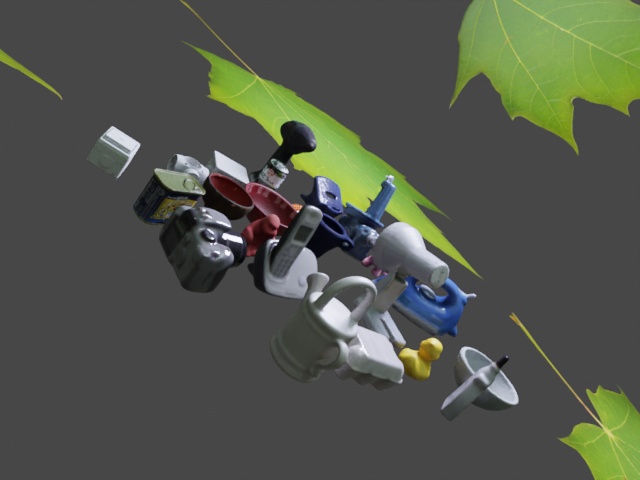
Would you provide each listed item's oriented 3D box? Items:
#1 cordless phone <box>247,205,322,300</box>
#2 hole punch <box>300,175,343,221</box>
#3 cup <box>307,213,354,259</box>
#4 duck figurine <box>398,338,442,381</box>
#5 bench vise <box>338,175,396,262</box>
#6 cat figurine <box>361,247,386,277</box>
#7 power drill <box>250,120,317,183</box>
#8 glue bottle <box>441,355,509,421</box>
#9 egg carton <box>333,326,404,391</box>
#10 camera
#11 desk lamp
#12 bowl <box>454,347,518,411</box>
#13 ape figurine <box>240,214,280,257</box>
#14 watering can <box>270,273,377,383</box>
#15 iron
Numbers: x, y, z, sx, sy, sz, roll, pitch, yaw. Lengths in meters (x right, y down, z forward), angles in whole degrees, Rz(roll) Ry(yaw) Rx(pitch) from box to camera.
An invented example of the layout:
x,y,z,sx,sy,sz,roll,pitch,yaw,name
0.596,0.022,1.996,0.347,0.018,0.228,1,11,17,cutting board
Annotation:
x,y,z,sx,sy,sz,roll,pitch,yaw,name
-0.035,0.022,1.080,0.148,0.185,0.094,14,31,-51,cordless phone
0.017,-0.114,1.611,0.109,0.091,0.101,21,27,-43,hole punch
0.012,0.005,1.339,0.118,0.095,0.091,37,20,-8,cup
0.218,0.244,1.208,0.077,0.086,0.105,50,22,28,duck figurine
0.145,-0.058,1.529,0.122,0.219,0.207,23,26,-39,bench vise
0.175,0.038,1.529,0.067,0.117,0.128,46,20,17,cat figurine
-0.089,-0.208,1.447,0.076,0.208,0.229,30,22,-25,power drill
0.316,0.292,1.152,0.037,0.173,0.078,45,20,14,glue bottle
0.084,0.216,1.050,0.151,0.069,0.107,25,25,-37,egg carton
-0.179,0.011,0.969,0.137,0.100,0.143,17,29,-47,camera
0.177,0.092,1.272,0.118,0.213,0.202,23,26,-40,desk lamp
0.364,0.329,1.304,0.168,0.074,0.167,35,20,-14,bowl
-0.116,-0.014,1.150,0.078,0.092,0.076,30,22,-27,ape figurine
0.009,0.125,0.925,0.101,0.194,0.172,10,35,-55,watering can
0.266,0.132,1.455,0.259,0.141,0.118,34,20,-16,iron
